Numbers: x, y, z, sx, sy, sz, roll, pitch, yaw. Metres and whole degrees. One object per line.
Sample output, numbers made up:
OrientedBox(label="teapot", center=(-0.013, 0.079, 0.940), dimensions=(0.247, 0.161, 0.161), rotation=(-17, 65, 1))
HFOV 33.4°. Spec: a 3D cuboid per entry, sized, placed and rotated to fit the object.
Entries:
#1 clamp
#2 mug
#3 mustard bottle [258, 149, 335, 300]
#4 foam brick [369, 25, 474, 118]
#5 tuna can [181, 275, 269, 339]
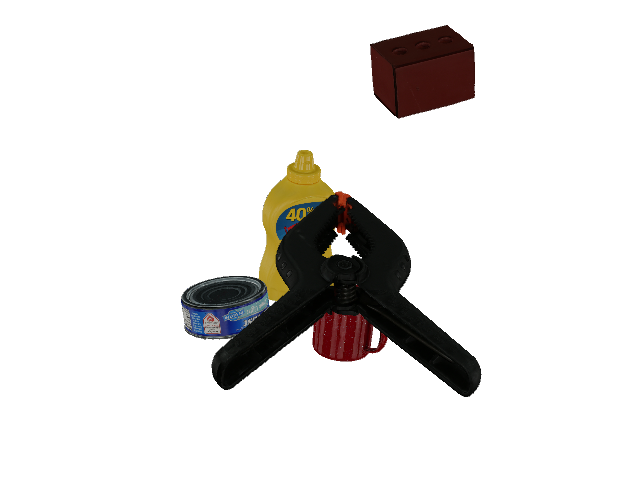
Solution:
OrientedBox(label="clamp", center=(0.026, 0.035, 0.723), dimensions=(0.164, 0.036, 0.210), rotation=(6, 34, 4))
OrientedBox(label="mug", center=(0.042, 0.117, 1.463), dimensions=(0.117, 0.081, 0.093), rotation=(18, 25, 30))
OrientedBox(label="mustard bottle", center=(-0.025, -0.021, 1.315), dimensions=(0.096, 0.192, 0.058), rotation=(-8, 30, -22))
OrientedBox(label="foam brick", center=(0.090, -0.148, 0.931), dimensions=(0.078, 0.051, 0.053), rotation=(-17, 36, -14))
OrientedBox(label="tuna can", center=(-0.092, 0.064, 1.039), dimensions=(0.086, 0.034, 0.086), rotation=(-6, 18, 2))
